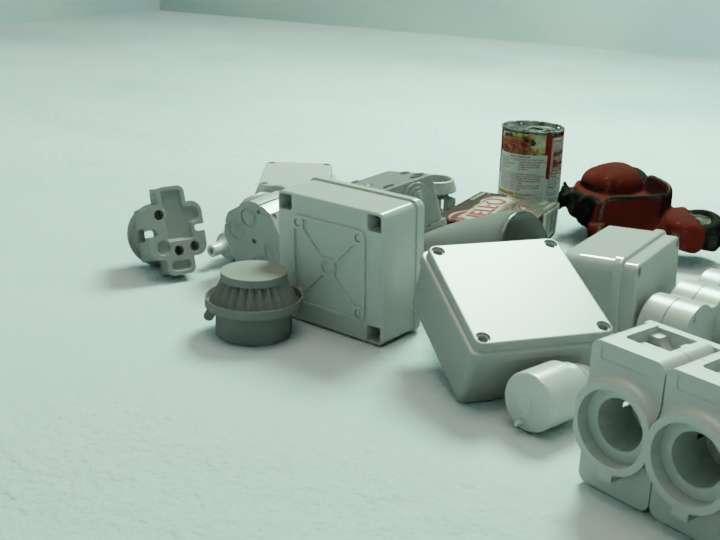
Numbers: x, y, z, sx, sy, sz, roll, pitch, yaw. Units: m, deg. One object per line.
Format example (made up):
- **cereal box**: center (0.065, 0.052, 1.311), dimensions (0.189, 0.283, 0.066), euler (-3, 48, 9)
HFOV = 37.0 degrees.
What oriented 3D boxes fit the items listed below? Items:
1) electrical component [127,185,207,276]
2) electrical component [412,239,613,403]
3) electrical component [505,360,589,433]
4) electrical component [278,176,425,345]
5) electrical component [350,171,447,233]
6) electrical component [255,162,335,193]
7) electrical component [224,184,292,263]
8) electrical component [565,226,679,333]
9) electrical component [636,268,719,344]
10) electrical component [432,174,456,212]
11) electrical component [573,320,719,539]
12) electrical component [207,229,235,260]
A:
- **electrical component**: center (-0.175, -0.034, 0.966), dimensions (0.058, 0.078, 0.057), euler (-10, 3, -31)
- **electrical component**: center (0.105, 0.033, 0.759), dimensions (0.109, 0.056, 0.108), euler (-4, 41, -18)
- **electrical component**: center (0.130, 0.078, 0.700), dimensions (0.078, 0.040, 0.040), euler (-14, 24, -39)
- **electrical component**: center (-0.008, -0.009, 0.845), dimensions (0.109, 0.108, 0.056), euler (16, 25, 36)
- **electrical component**: center (0.015, -0.054, 0.953), dimensions (0.100, 0.048, 0.100), euler (-20, 15, -23)
- **electrical component**: center (-0.066, -0.072, 1.111), dimensions (0.078, 0.057, 0.113), euler (2, 18, 0)
- **electrical component**: center (-0.077, -0.033, 0.957), dimensions (0.080, 0.080, 0.051), euler (16, 28, 36)
- **electrical component**: center (0.205, 0.014, 0.844), dimensions (0.057, 0.078, 0.113), euler (10, 19, 31)
- **electrical component**: center (0.273, 0.040, 0.811), dimensions (0.074, 0.052, 0.138), euler (18, 24, 39)
- **electrical component**: center (0.075, -0.069, 1.118), dimensions (0.048, 0.055, 0.066), euler (-11, 22, -35)
- **electrical component**: center (0.193, 0.095, 0.575), dimensions (0.062, 0.089, 0.150), euler (-13, 23, -37)
- **electrical component**: center (-0.117, -0.025, 1.001), dimensions (0.035, 0.035, 0.061), euler (15, 25, 35)
